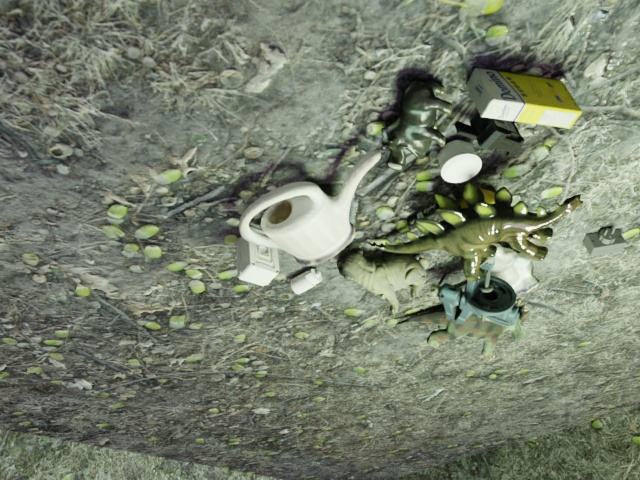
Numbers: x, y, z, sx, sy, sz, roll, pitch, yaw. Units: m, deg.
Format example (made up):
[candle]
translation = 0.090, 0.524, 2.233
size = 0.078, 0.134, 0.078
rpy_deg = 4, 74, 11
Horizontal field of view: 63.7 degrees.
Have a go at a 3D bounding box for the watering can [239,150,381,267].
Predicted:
[watering can]
translation = 0.003, -0.054, 1.066
size = 0.345, 0.106, 0.220
rpy_deg = -23, -39, 19

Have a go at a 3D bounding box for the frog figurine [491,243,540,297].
[frog figurine]
translation = 0.473, 0.066, 1.331
size = 0.125, 0.159, 0.135
rpy_deg = -44, 7, -39
